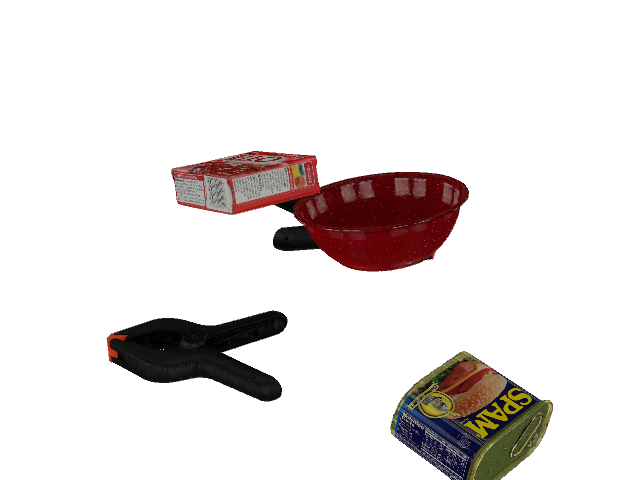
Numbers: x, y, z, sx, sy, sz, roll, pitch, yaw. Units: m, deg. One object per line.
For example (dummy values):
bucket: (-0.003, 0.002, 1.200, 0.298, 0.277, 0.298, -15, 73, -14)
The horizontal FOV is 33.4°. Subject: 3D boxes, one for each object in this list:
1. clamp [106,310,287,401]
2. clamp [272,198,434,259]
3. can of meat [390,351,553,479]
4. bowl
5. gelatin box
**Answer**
clamp: (-0.110, 0.098, 1.002, 0.171, 0.039, 0.120, 9, 26, 6)
clamp: (0.034, -0.009, 1.212, 0.210, 0.036, 0.164, 14, 21, -5)
can of meat: (0.118, 0.141, 0.839, 0.084, 0.057, 0.101, 33, 42, 32)
bowl: (0.058, -0.014, 0.980, 0.162, 0.055, 0.162, -7, 20, 2)
gelatin box: (-0.055, -0.044, 0.765, 0.073, 0.030, 0.089, -15, 15, -31)
